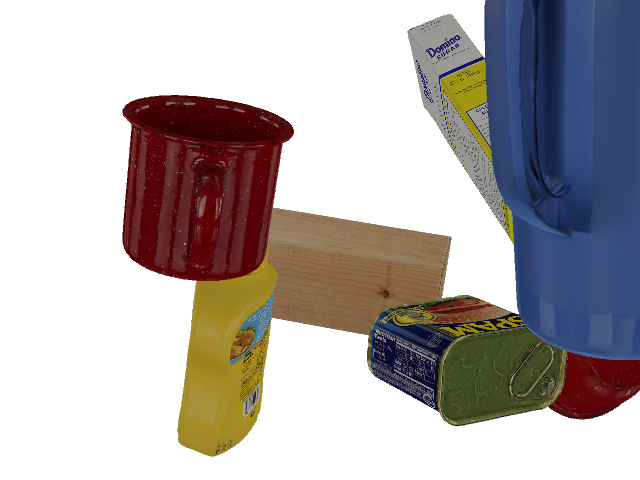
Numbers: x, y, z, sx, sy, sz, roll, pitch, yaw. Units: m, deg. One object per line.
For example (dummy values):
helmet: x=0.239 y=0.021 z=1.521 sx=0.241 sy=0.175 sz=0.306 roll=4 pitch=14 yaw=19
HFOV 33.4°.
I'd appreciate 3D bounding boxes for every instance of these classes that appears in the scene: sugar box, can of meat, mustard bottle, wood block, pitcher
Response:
sugar box: x=0.126 y=-0.087 z=0.821 sx=0.048 sy=0.176 sz=0.093 roll=-22 pitch=-38 yaw=-1
can of meat: x=0.092 y=0.073 z=0.687 sx=0.101 sy=0.057 sz=0.084 roll=-5 pitch=14 yaw=-31
mustard bottle: x=-0.069 y=0.069 z=0.832 sx=0.058 sy=0.192 sz=0.096 roll=19 pitch=32 yaw=15
wood block: x=0.022 y=0.034 z=1.090 sx=0.206 sy=0.091 sz=0.090 roll=10 pitch=22 yaw=9
pitcher: x=0.152 y=-0.061 z=0.558 sx=0.149 sy=0.243 sz=0.145 roll=-3 pitch=23 yaw=1

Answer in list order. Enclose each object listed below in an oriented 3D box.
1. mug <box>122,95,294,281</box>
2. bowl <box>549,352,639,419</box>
mug: x=-0.064 y=-0.024 z=0.581 sx=0.093 sy=0.081 sz=0.117 roll=4 pitch=21 yaw=-13
bowl: x=0.267 y=0.091 z=1.001 sx=0.161 sy=0.162 sz=0.055 roll=0 pitch=0 yaw=-27
